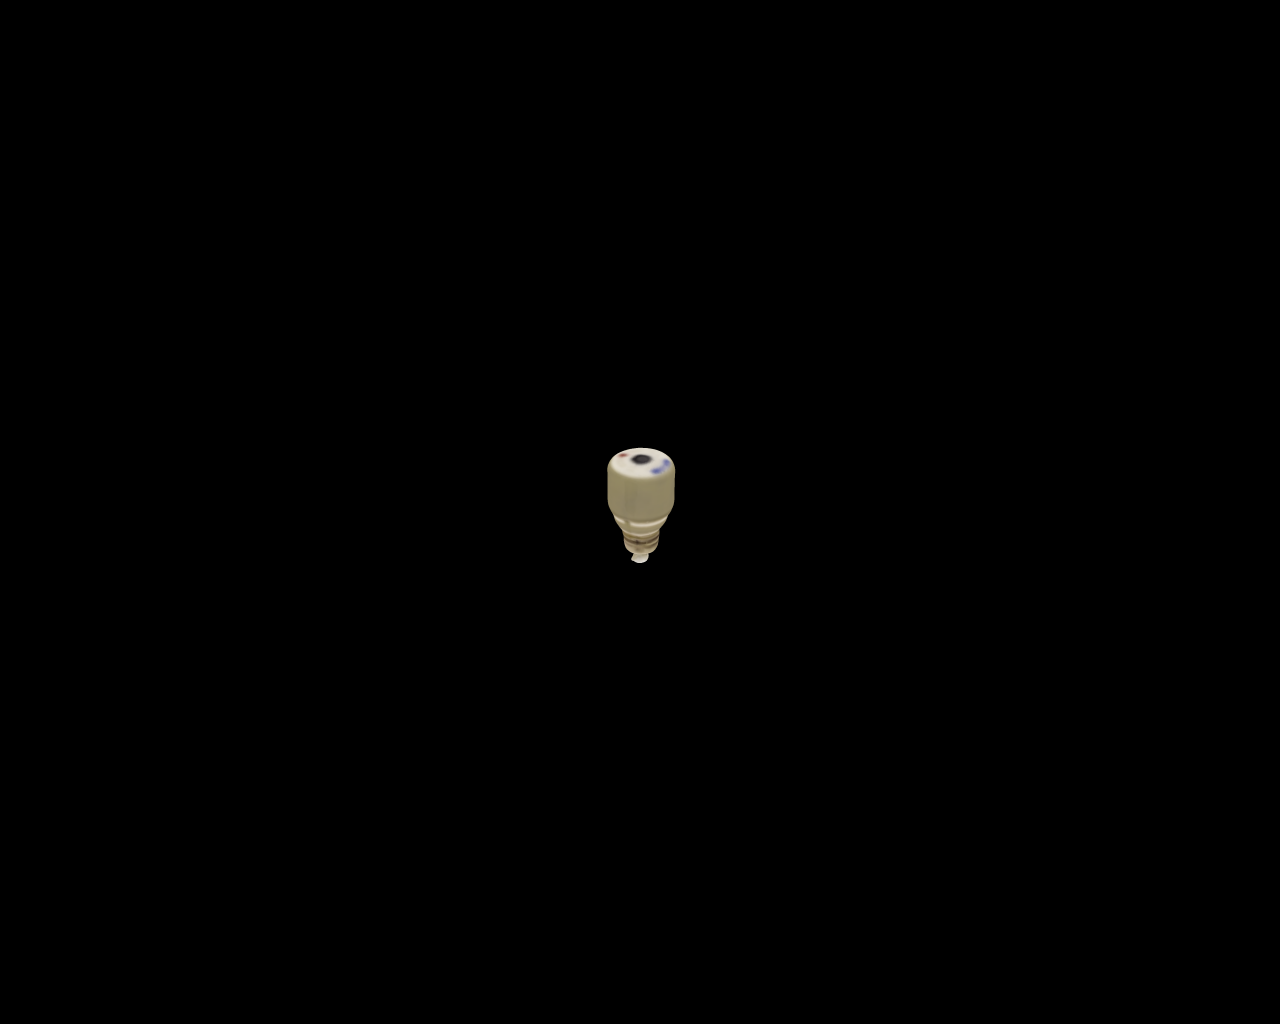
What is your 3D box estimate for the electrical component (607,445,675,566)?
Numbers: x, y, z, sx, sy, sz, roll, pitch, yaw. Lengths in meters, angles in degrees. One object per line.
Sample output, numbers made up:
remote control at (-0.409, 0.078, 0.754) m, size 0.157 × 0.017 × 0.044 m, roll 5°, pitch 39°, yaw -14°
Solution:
electrical component at (0.001, -0.003, 0.650) m, size 0.040 × 0.078 × 0.040 m, roll 0°, pitch 32°, yaw 0°
